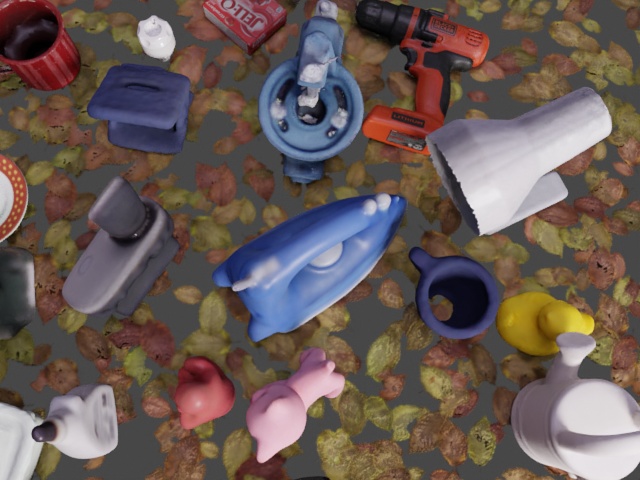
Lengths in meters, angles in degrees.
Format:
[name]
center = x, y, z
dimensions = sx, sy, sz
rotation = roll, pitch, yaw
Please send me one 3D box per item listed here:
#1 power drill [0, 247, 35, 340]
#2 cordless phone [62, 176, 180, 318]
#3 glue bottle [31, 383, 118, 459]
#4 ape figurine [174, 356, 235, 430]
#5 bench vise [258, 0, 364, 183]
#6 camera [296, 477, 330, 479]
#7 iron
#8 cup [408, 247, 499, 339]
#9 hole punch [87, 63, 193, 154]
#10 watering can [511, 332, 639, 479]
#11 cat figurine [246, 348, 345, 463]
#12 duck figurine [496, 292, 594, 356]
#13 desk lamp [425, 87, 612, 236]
[power drill]
center = -0.372, 0.031, 0.583
dimensions = 0.075, 0.208, 0.229
rotation = -8, 77, -5
[cordless phone]
center = -0.229, 0.006, 0.609
dimensions = 0.094, 0.185, 0.148
rotation = 28, 77, 4
[glue bottle]
center = -0.246, 0.184, 0.573
dimensions = 0.037, 0.173, 0.078
rotation = -8, 77, -5
[ape figurine]
center = -0.133, 0.169, 0.624
dimensions = 0.076, 0.092, 0.078
rotation = 23, 77, 2
[bench vise]
center = -0.016, -0.191, 0.649
dimensions = 0.121, 0.219, 0.207
rotation = -9, 78, -5
[camera]
center = 0.007, 0.321, 0.593
dimensions = 0.143, 0.101, 0.137
rotation = -7, 77, -5
[iron]
center = 0.006, 0.002, 0.646
dimensions = 0.258, 0.141, 0.118
rotation = -34, 81, -10
[cup]
center = 0.138, 0.062, 0.664
dimensions = 0.092, 0.095, 0.117
rotation = -41, 82, -11
[hole punch]
center = -0.217, -0.170, 0.699
dimensions = 0.108, 0.091, 0.101
rotation = 8, 77, -1
[watering can]
center = 0.276, 0.187, 0.591
dimensions = 0.101, 0.194, 0.173
rotation = -31, 80, -9
[cat figurine]
center = -0.030, 0.173, 0.616
dimensions = 0.128, 0.118, 0.067
rotation = -41, 82, -11
[duck figurine]
center = 0.264, 0.095, 0.668
dimensions = 0.104, 0.086, 0.077
rotation = 8, 77, -1
[desk lamp]
center = 0.210, -0.083, 0.640
dimensions = 0.203, 0.213, 0.118
rotation = -25, 79, -8
